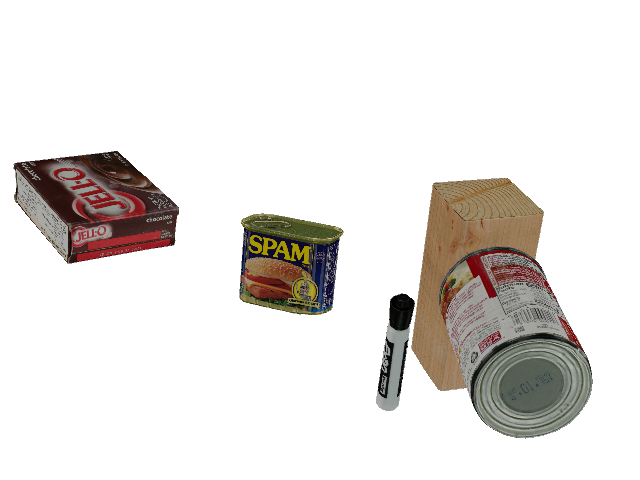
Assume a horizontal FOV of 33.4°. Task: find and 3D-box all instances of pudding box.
[{"bbox_3d":[-0.176,-0.028,0.827,0.089,0.039,0.114,-10,31,-35],"label":"pudding box"}]

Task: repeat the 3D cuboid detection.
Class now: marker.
[{"bbox_3d":[0.058,0.088,0.835,0.020,0.121,0.020,3,41,-2],"label":"marker"}]

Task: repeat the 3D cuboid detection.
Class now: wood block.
[{"bbox_3d":[0.162,0.047,1.136,0.090,0.206,0.090,-5,29,-16],"label":"wood block"}]

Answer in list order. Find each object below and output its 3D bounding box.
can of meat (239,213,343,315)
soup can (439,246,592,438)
[{"bbox_3d":[-0.032,0.025,1.088,0.102,0.084,0.057,11,17,21],"label":"can of meat"},{"bbox_3d":[0.110,0.056,0.613,0.068,0.068,0.102,0,27,-4],"label":"soup can"}]
